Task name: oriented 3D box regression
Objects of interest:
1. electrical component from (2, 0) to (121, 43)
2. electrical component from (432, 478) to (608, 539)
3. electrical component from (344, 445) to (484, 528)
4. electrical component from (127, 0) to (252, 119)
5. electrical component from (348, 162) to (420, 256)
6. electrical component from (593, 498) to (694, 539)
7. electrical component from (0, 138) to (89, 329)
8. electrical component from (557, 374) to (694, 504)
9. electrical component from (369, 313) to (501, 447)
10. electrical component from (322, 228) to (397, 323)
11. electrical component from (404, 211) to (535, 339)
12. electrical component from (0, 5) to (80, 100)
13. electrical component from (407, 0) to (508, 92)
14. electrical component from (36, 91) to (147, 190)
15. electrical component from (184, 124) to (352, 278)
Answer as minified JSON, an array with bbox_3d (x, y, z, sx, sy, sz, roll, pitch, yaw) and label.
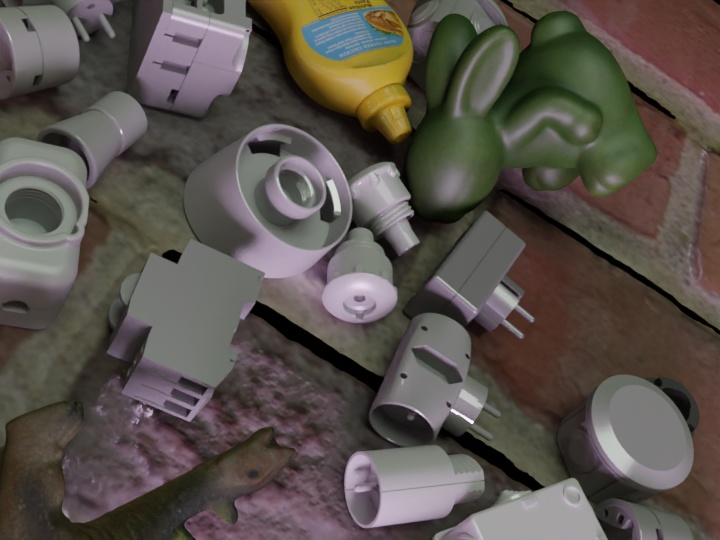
[{"bbox_3d":[-0.191,-0.183,0.718,0.077,0.044,0.079,-20,70,-37],"label":"electrical component"},{"bbox_3d":[0.104,0.177,0.629,0.100,0.048,0.099,-12,65,-31],"label":"electrical component"},{"bbox_3d":[0.036,0.125,0.634,0.081,0.043,0.043,0,59,-30],"label":"electrical component"},{"bbox_3d":[-0.114,-0.190,0.736,0.062,0.089,0.150,11,54,-22],"label":"electrical component"},{"bbox_3d":[0.017,-0.040,0.737,0.048,0.048,0.062,-28,82,-39],"label":"electrical component"},{"bbox_3d":[0.175,0.174,0.672,0.047,0.055,0.055,15,53,-25],"label":"electrical component"},{"bbox_3d":[-0.186,-0.023,0.601,0.054,0.059,0.095,11,54,-23],"label":"electrical component"},{"bbox_3d":[0.176,0.114,0.714,0.080,0.051,0.080,15,53,-20],"label":"electrical component"},{"bbox_3d":[0.053,0.078,0.676,0.079,0.043,0.077,33,49,-6],"label":"electrical component"},{"bbox_3d":[0.000,0.000,0.700,0.048,0.048,0.062,18,45,-18],"label":"electrical component"},{"bbox_3d":[0.086,0.017,0.734,0.076,0.047,0.083,40,48,1],"label":"electrical component"},{"bbox_3d":[-0.209,-0.137,0.671,0.047,0.055,0.055,-22,71,-42],"label":"electrical component"},{"bbox_3d":[0.072,-0.177,0.839,0.080,0.080,0.051,33,54,-6],"label":"electrical component"},{"bbox_3d":[-0.163,-0.083,0.668,0.044,0.044,0.065,39,44,0],"label":"electrical component"},{"bbox_3d":[-0.057,-0.044,0.701,0.099,0.064,0.099,19,57,-32],"label":"electrical component"}]
